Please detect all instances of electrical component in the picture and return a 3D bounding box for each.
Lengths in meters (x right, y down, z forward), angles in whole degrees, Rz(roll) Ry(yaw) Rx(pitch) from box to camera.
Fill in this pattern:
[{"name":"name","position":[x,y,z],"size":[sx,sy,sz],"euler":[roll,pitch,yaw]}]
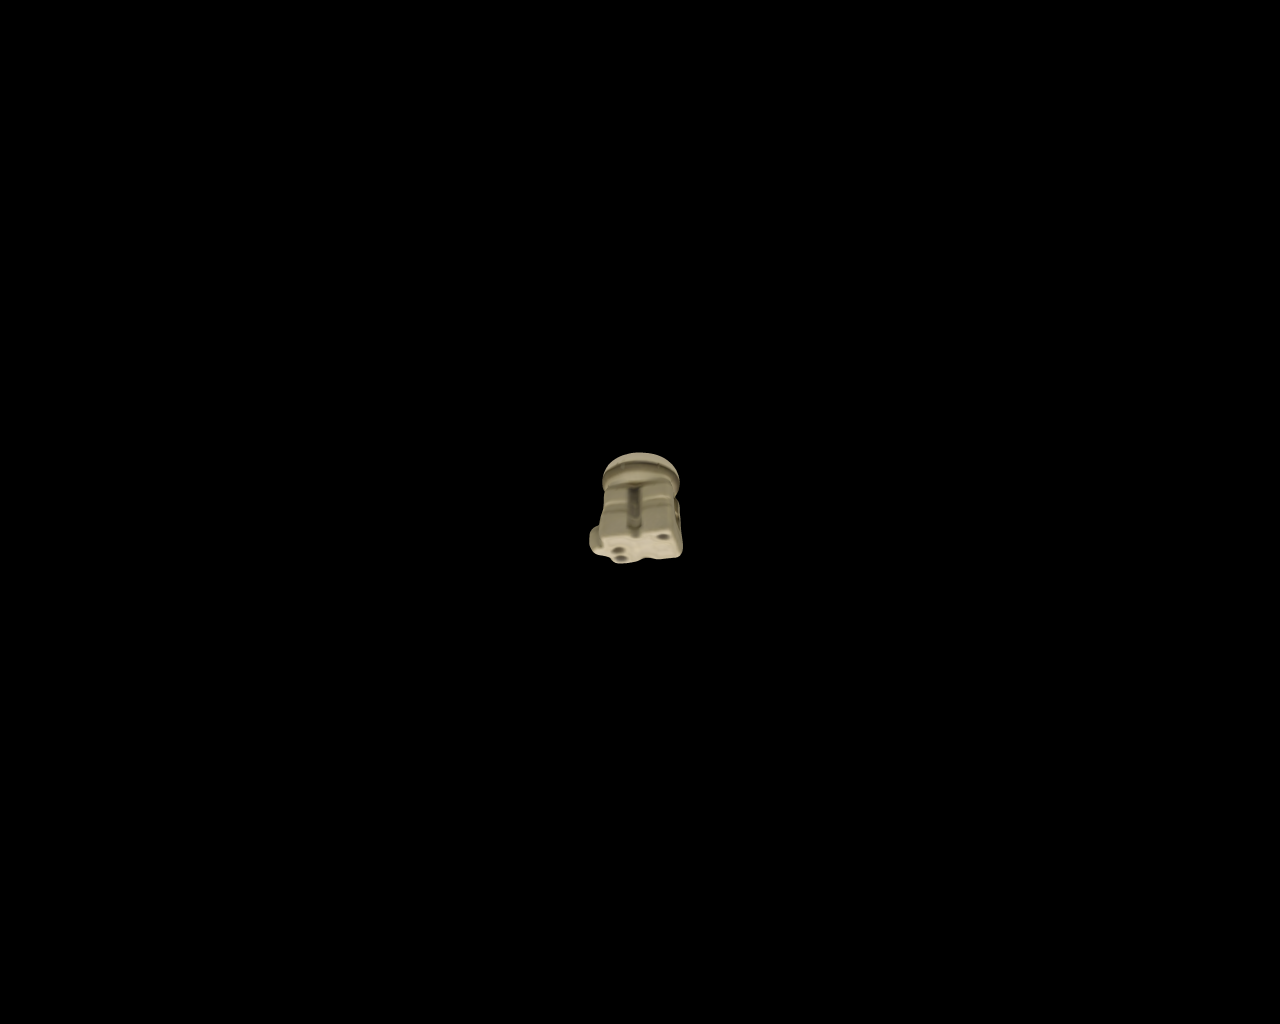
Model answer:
[{"name":"electrical component","position":[0.001,-0.003,0.650],"size":[0.066,0.055,0.048],"euler":[-6,-32,9]}]
